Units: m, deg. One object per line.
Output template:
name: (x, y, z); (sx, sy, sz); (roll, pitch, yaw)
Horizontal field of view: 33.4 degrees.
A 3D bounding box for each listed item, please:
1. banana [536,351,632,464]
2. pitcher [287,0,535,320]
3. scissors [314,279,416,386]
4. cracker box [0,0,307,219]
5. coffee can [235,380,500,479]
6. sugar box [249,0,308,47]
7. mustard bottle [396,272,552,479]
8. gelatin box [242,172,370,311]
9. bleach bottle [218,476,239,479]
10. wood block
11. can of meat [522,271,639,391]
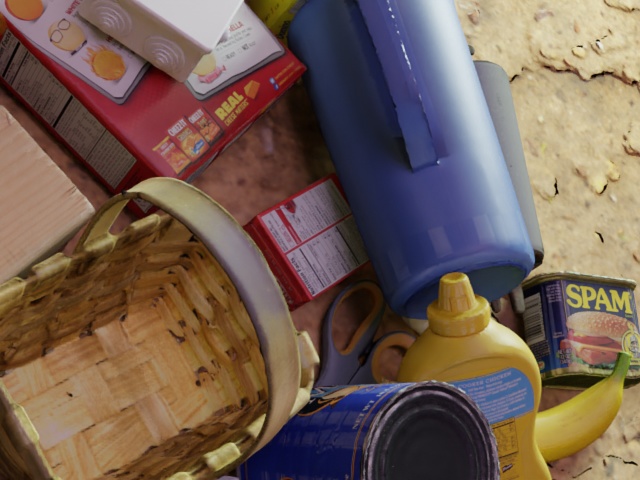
banana: (0.148, 0.136, 0.797); (0.197, 0.037, 0.069); (-10, 81, -16)
pitcher: (0.066, -0.074, 0.774); (0.148, 0.145, 0.243); (3, 60, -39)
scissors: (0.016, 0.119, 0.756); (0.096, 0.016, 0.201); (34, 57, -15)
cracker box: (-0.139, -0.142, 0.750); (0.213, 0.072, 0.164); (45, 52, -4)
coffee can: (0.026, 0.140, 0.661); (0.102, 0.141, 0.103); (6, 79, -34)
sugar box: (-0.026, -0.250, 0.853); (0.048, 0.093, 0.176); (3, 66, -31)
mustard bottle: (0.101, 0.112, 0.718); (0.096, 0.058, 0.191); (-11, 111, -3)
gelatin box: (-0.005, 0.001, 0.789); (0.089, 0.030, 0.073); (-32, 88, -39)
bleach bottle: (-0.042, 0.266, 0.626); (0.102, 0.068, 0.251); (6, 63, -29)
wood block: (-0.240, 0.022, 0.602); (0.091, 0.090, 0.205); (49, 53, -4)
can of meat: (0.214, 0.076, 0.869); (0.101, 0.058, 0.084); (8, 68, -27)
